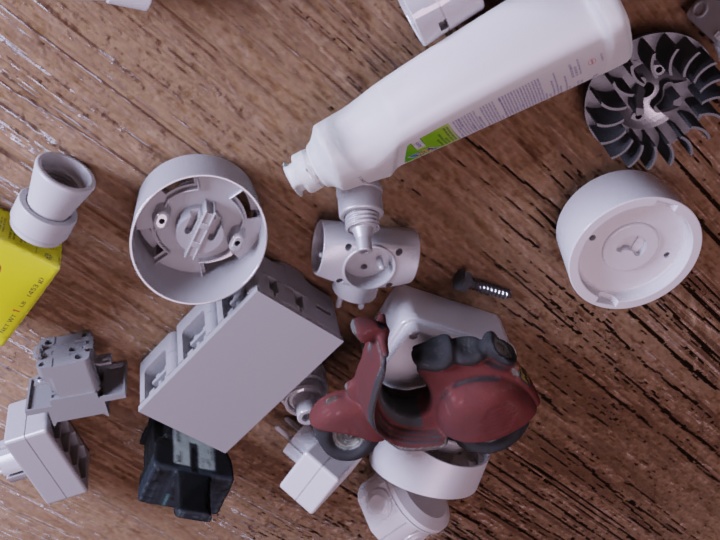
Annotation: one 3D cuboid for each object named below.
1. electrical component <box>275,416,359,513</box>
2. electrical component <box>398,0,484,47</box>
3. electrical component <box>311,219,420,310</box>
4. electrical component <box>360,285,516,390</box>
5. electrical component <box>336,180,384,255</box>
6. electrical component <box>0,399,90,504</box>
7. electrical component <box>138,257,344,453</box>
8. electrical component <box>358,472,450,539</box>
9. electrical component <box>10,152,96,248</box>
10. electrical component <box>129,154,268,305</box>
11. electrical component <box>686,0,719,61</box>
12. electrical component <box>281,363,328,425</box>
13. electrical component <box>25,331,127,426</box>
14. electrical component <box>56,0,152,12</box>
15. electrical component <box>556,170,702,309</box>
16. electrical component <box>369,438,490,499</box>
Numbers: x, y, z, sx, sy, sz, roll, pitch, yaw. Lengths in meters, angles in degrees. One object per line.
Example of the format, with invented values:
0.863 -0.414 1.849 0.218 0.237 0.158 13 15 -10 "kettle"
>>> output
-0.042 0.158 0.951 0.076 0.083 0.047 40 117 8 "electrical component"
0.051 -0.184 0.714 0.047 0.055 0.055 -28 127 5 "electrical component"
0.000 0.000 0.850 0.077 0.044 0.079 5 126 -15 "electrical component"
0.066 0.070 0.909 0.113 0.057 0.078 18 121 -23 "electrical component"
0.001 -0.041 0.805 0.035 0.061 0.035 -4 158 -2 "electrical component"
-0.282 0.157 0.911 0.076 0.047 0.083 -18 128 2 "electrical component"
-0.099 0.065 0.869 0.089 0.061 0.150 33 115 -30 "electrical component"
0.041 0.216 1.003 0.080 0.080 0.051 34 119 -31 "electrical component"
-0.220 -0.049 0.767 0.045 0.045 0.055 22 120 -25 "electrical component"
-0.118 -0.032 0.788 0.099 0.064 0.099 -6 128 -7 "electrical component"
0.285 -0.180 0.737 0.048 0.099 0.099 15 124 -37 "electrical component"
-0.048 0.103 0.908 0.043 0.062 0.043 -6 128 -7 "electrical component"
-0.233 0.086 0.871 0.081 0.042 0.063 -11 125 -4 "electrical component"
-0.161 -0.186 0.678 0.065 0.044 0.044 7 125 -22 "electrical component"
0.210 -0.029 0.860 0.108 0.060 0.108 -6 128 -7 "electrical component"
0.064 0.164 0.958 0.099 0.099 0.064 14 116 -21 "electrical component"
